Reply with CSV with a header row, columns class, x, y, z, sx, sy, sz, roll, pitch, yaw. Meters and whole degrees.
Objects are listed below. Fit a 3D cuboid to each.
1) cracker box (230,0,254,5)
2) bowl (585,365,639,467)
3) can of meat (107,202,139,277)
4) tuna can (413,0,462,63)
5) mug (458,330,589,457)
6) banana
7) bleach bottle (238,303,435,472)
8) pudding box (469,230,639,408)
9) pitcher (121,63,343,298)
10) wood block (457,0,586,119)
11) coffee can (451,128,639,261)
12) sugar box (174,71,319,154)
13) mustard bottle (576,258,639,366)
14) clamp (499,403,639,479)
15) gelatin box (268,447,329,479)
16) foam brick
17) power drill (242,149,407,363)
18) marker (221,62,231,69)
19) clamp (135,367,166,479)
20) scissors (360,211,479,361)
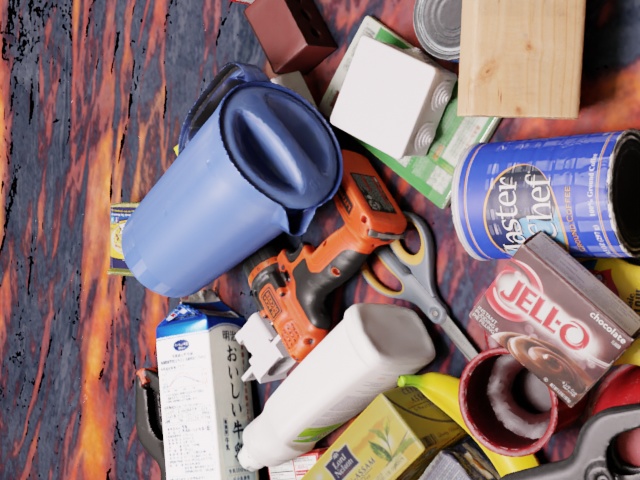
class,x,y,z,sx,sy,sz,roll,pitch,yaw
cracker box,-0.039,-0.361,1.053,0.214,0.071,0.164,-33,74,35
bowl,0.279,0.175,0.862,0.162,0.055,0.162,5,98,38
can of meat,-0.196,-0.001,1.223,0.102,0.057,0.084,2,94,38
tuna can,0.127,-0.202,0.960,0.086,0.033,0.086,3,96,38
mug,0.175,0.121,0.922,0.093,0.081,0.117,-29,77,36
banana,0.153,0.186,0.957,0.198,0.069,0.037,47,145,16
bleach bottle,-0.004,0.156,1.042,0.251,0.102,0.068,-44,57,33
pudding box,0.185,0.062,0.840,0.113,0.039,0.090,41,133,14
pitcher,-0.099,-0.047,1.042,0.145,0.149,0.243,39,137,-13
wood block,0.165,-0.204,0.874,0.090,0.091,0.206,2,97,0
coffee can,0.194,-0.035,0.879,0.141,0.102,0.103,-2,93,38
sugar box,-0.070,-0.094,1.105,0.177,0.048,0.093,-29,87,44
mustard bottle,0.239,0.059,0.878,0.192,0.058,0.096,6,80,39
clamp,0.231,0.197,0.842,0.120,0.039,0.172,48,120,10
gelatin box,-0.014,0.265,1.120,0.073,0.030,0.089,-15,82,39
foam brick,-0.030,-0.211,1.072,0.051,0.052,0.078,-37,73,35
power drill,-0.007,0.001,1.062,0.188,0.057,0.184,-53,52,32
marker,-0.060,-0.159,1.123,0.121,0.020,0.020,31,113,32
clamp,-0.151,0.238,1.222,0.165,0.036,0.210,-28,75,29
scissors,0.114,0.049,1.005,0.202,0.016,0.096,37,118,30
